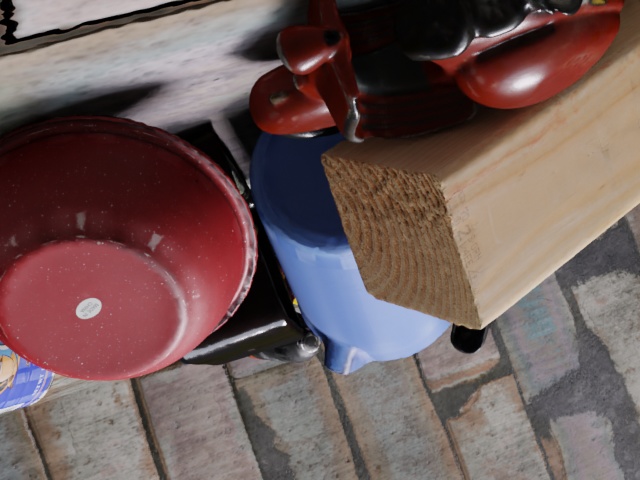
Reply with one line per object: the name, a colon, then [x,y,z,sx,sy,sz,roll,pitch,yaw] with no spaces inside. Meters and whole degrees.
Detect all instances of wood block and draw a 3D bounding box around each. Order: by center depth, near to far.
wood block: [0.114,-0.050,0.579,0.205,0.090,0.091,-34,-152,-28]

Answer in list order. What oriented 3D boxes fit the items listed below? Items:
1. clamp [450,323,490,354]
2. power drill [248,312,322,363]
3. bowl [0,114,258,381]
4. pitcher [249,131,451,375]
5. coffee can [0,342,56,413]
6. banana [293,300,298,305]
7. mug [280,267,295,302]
clamp: [0.127,-0.032,0.745,0.036,0.209,0.164,16,147,18]
power drill: [-0.111,0.065,0.904,0.187,0.057,0.185,15,173,-31]
bowl: [-0.112,0.019,0.537,0.162,0.162,0.055,-21,-145,12]
pitcher: [0.032,-0.016,0.725,0.145,0.149,0.243,-22,160,1]
coffee can: [-0.299,0.100,0.867,0.103,0.103,0.140,-23,173,27]
banana: [0.002,0.042,0.983,0.069,0.037,0.198,-7,-166,-34]
mug: [-0.006,0.001,0.911,0.093,0.117,0.081,22,-179,4]
